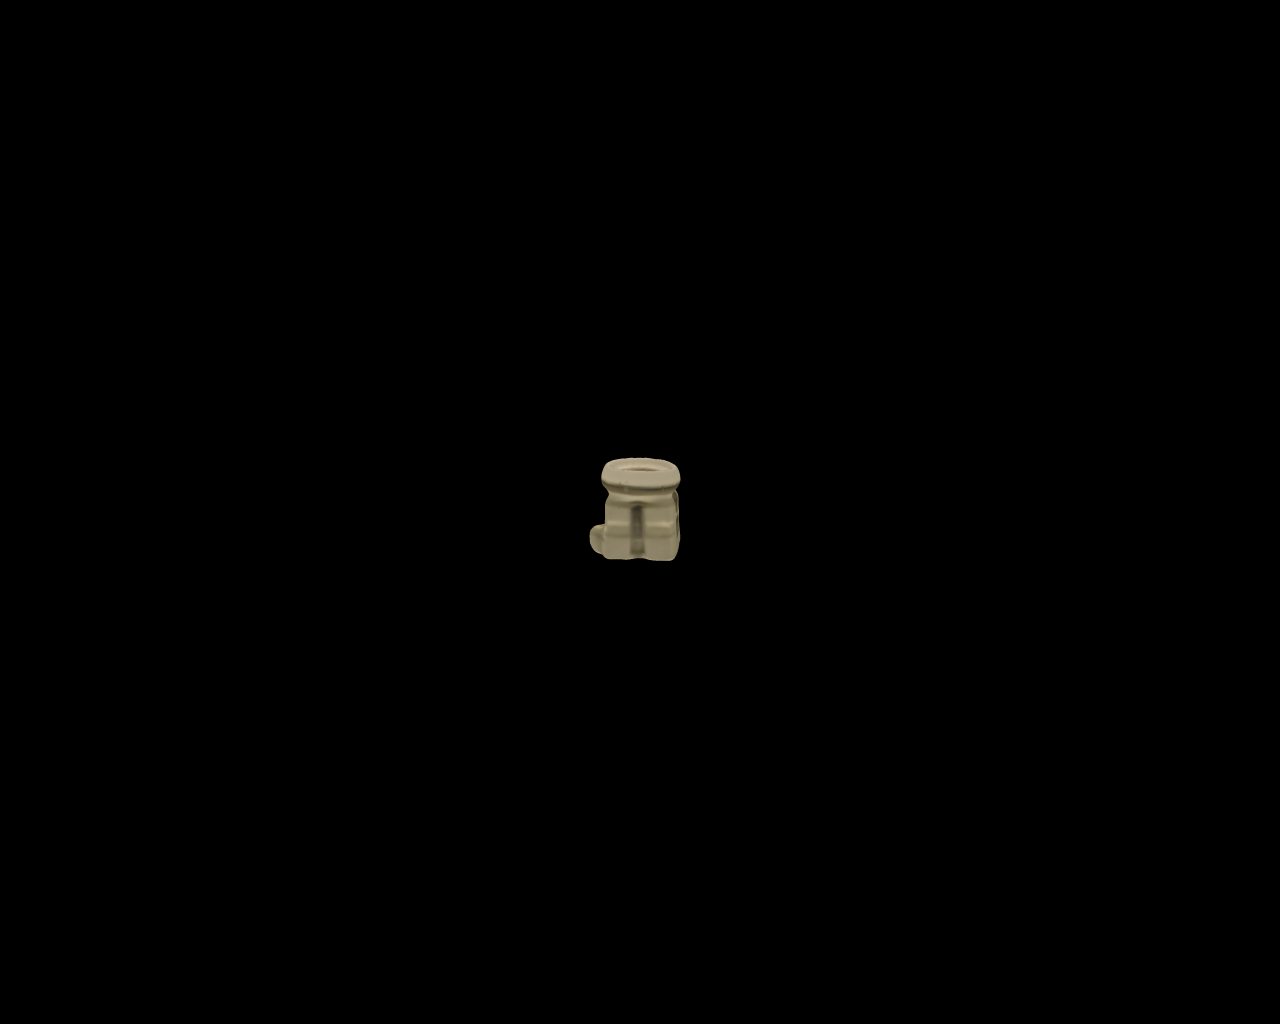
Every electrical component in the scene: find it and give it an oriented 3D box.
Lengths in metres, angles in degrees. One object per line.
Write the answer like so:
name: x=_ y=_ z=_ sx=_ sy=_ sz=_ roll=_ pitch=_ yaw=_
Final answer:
electrical component: x=0.001 y=-0.003 z=0.650 sx=0.066 sy=0.055 sz=0.048 roll=1 pitch=16 yaw=5
